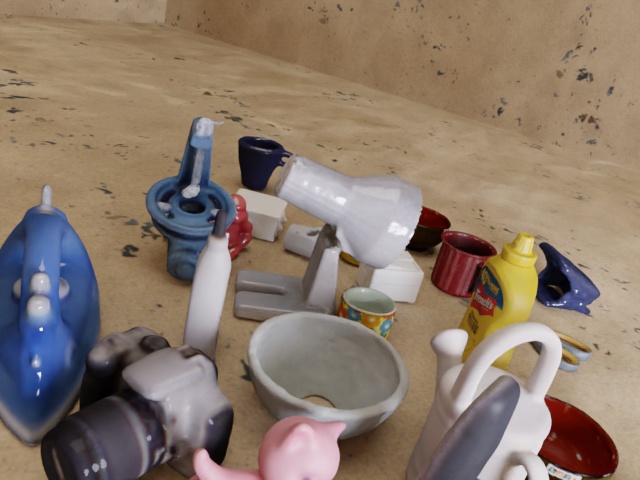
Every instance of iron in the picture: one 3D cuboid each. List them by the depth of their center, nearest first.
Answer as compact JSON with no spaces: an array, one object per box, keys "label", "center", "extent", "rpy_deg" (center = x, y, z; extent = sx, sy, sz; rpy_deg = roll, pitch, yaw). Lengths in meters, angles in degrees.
[{"label":"iron","center":[-0.271,0.054,0.559],"extent":[0.119,0.141,0.257],"rpy_deg":[2,27,-26]}]

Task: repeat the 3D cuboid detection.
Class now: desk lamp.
[{"label":"desk lamp","center":[0.007,0.003,0.735],"extent":[0.203,0.213,0.117],"rpy_deg":[9,25,-12]}]

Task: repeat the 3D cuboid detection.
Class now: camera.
[{"label":"camera","center":[-0.162,0.141,0.479],"extent":[0.142,0.101,0.137],"rpy_deg":[28,28,29]}]

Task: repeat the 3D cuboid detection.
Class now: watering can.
[{"label":"watering can","center":[0.146,0.150,0.514],"extent":[0.101,0.194,0.172],"rpy_deg":[-8,32,-40]}]

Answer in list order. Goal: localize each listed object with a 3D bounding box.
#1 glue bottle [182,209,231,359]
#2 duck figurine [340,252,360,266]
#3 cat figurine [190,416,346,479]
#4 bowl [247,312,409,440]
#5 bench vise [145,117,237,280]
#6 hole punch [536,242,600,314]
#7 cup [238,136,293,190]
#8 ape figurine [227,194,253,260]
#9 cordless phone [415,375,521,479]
[{"label":"glue bottle","center":[-0.118,0.046,0.621],"extent":[0.037,0.173,0.078],"rpy_deg":[11,24,-7]},{"label":"duck figurine","center":[0.086,-0.005,0.952],"extent":[0.105,0.086,0.077],"rpy_deg":[3,26,-24]},{"label":"cat figurine","center":[-0.040,0.179,0.444],"extent":[0.128,0.118,0.067],"rpy_deg":[5,25,-19]},{"label":"bowl","center":[0.002,0.148,0.587],"extent":[0.167,0.075,0.167],"rpy_deg":[12,24,-5]},{"label":"bench vise","center":[-0.189,-0.081,0.801],"extent":[0.122,0.220,0.206],"rpy_deg":[-3,29,-33]},{"label":"hole punch","center":[0.421,0.062,0.984],"extent":[0.101,0.091,0.108],"rpy_deg":[10,24,-9]},{"label":"cup","center":[-0.111,-0.146,1.139],"extent":[0.117,0.095,0.092],"rpy_deg":[17,24,5]},{"label":"ape figurine","center":[-0.135,-0.025,0.868],"extent":[0.078,0.092,0.076],"rpy_deg":[-4,30,-35]},{"label":"cordless phone","center":[0.076,0.184,0.413],"extent":[0.093,0.185,0.148],"rpy_deg":[28,28,29]}]
